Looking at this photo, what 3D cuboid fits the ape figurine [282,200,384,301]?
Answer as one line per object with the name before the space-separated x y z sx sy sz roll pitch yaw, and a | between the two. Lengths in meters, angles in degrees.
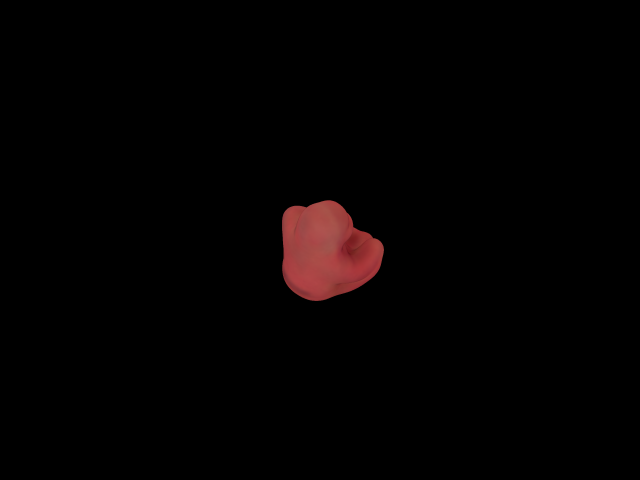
ape figurine | 0.004 0.001 0.400 0.076 0.092 0.077 -43 78 -11
